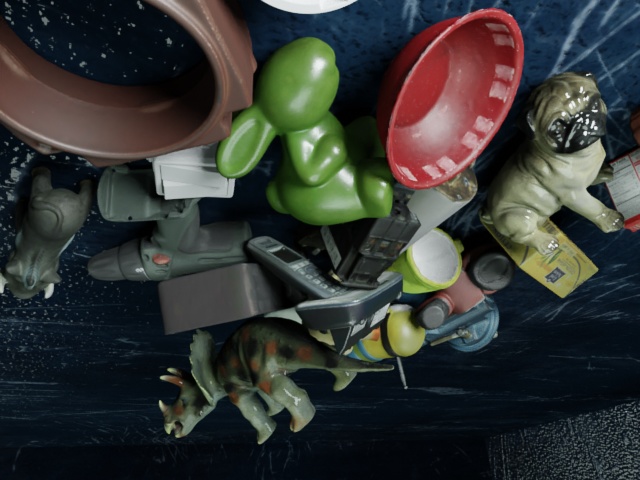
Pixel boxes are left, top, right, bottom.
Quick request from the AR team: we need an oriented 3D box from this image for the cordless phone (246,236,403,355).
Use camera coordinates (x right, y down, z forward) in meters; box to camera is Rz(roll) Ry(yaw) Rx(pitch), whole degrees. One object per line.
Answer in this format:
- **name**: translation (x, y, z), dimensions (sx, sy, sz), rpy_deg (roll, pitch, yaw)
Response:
- **cordless phone**: translation (0.002, 0.047, 0.696), dimensions (0.146, 0.184, 0.088), rpy_deg (-21, 140, -55)

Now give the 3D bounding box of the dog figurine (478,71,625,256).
- **dog figurine**: translation (0.233, -0.087, 0.594), dimensions (0.172, 0.121, 0.190), rpy_deg (-25, 132, 26)

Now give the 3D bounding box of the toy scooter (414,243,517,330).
- **toy scooter**: translation (0.226, 0.067, 0.856), dimensions (0.184, 0.075, 0.135), rpy_deg (-40, 178, 12)

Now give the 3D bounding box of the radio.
- **radio**: translation (-0.114, 0.078, 0.763), dimensions (0.131, 0.073, 0.229), rpy_deg (-13, 175, 14)

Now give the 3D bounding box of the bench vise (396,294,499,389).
- **bench vise**: translation (0.249, 0.167, 1.004), dimensions (0.240, 0.129, 0.223), rpy_deg (21, 122, -44)

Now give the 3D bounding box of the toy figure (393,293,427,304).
- **toy figure**: translation (0.105, 0.072, 0.890), dimensions (0.154, 0.064, 0.058), rpy_deg (15, -175, -24)

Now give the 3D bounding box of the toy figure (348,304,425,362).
- **toy figure**: translation (0.102, 0.168, 0.921), dimensions (0.082, 0.089, 0.180), rpy_deg (1, 154, -44)

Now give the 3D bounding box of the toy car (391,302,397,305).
- **toy car**: translation (0.115, 0.134, 1.016), dimensions (0.089, 0.053, 0.202), rpy_deg (-8, 153, 11)

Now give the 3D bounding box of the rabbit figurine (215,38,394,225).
- **rabbit figurine**: translation (-0.016, -0.108, 0.509), dimensions (0.159, 0.121, 0.170), rpy_deg (-6, 134, 14)

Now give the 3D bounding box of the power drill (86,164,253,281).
- **power drill**: translation (-0.204, -0.007, 0.666), dimensions (0.232, 0.086, 0.207), rpy_deg (-5, 148, -4)

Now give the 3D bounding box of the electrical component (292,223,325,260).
- **electrical component**: translation (0.000, -0.003, 0.744), dimensions (0.078, 0.045, 0.102), rpy_deg (21, 143, -37)

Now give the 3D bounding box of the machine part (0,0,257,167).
- **machine part**: translation (-0.163, -0.147, 0.404), dimensions (0.201, 0.087, 0.201), rpy_deg (-10, 150, 10)

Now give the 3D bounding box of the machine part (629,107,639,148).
- **machine part**: translation (0.400, -0.078, 0.544), dimensions (0.179, 0.179, 0.056), rpy_deg (11, 146, -28)

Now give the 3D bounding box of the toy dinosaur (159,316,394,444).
- **toy dinosaur**: translation (-0.085, 0.180, 0.787), dimensions (0.192, 0.131, 0.405), rpy_deg (48, 126, -5)

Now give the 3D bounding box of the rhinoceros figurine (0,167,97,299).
- **rhinoceros figurine**: translation (-0.321, 0.001, 0.628), dimensions (0.073, 0.112, 0.190), rpy_deg (14, 139, -36)

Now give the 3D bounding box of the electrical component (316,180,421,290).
- **electrical component**: translation (0.055, -0.027, 0.615), dimensions (0.058, 0.115, 0.134), rpy_deg (9, 129, -28)

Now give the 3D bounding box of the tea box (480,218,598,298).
- **tea box**: translation (0.306, 0.007, 0.745), dimensions (0.169, 0.098, 0.068), rpy_deg (26, 117, -42)

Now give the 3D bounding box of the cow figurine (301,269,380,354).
- **cow figurine**: translation (0.028, 0.120, 0.828), dimensions (0.127, 0.086, 0.194), rpy_deg (2, 130, -10)

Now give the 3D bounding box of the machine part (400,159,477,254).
- **machine part**: translation (0.110, -0.038, 0.664), dimensions (0.079, 0.079, 0.243), rpy_deg (9, 148, -25)
